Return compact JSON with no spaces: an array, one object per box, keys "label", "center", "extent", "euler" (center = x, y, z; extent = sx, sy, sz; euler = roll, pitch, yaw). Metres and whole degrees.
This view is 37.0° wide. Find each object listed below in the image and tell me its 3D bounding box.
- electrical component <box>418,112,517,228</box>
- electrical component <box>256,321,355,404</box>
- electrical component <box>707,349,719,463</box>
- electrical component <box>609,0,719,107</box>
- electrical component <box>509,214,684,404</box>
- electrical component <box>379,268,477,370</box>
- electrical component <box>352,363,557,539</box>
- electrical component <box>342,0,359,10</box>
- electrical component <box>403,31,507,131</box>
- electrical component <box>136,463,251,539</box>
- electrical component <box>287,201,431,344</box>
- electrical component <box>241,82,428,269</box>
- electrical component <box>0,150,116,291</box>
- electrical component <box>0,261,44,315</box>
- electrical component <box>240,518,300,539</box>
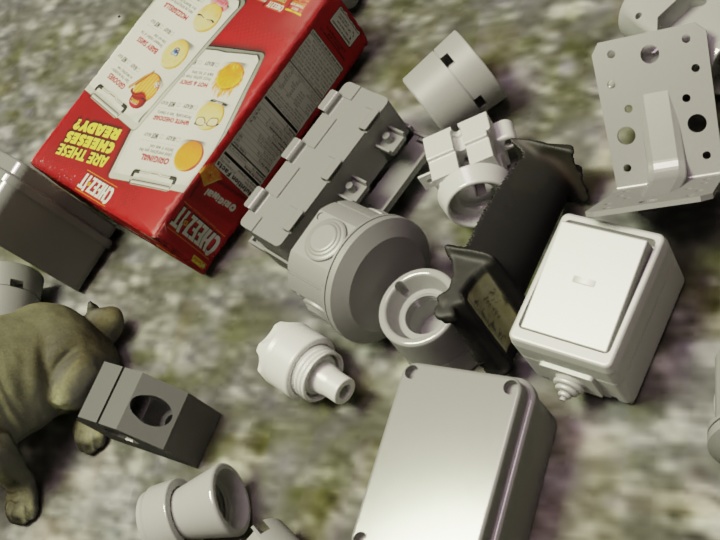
[{"label":"electrical component","center":[0.070,-0.060,0.671],"extent":[0.066,0.048,0.055],"euler":[-22,47,17]},{"label":"electrical component","center":[-0.031,0.060,0.659],"extent":[0.062,0.043,0.043],"euler":[29,80,36]},{"label":"electrical component","center":[0.205,0.065,0.504],"extent":[0.080,0.080,0.051],"euler":[-6,56,26]},{"label":"electrical component","center":[0.185,-0.131,0.648],"extent":[0.079,0.043,0.077],"euler":[-43,52,0]},{"label":"electrical component","center":[0.125,0.024,0.581],"extent":[0.062,0.061,0.096],"euler":[16,72,34]},{"label":"electrical component","center":[0.043,0.031,0.632],"extent":[0.055,0.047,0.055],"euler":[-13,58,22]},{"label":"electrical component","center":[0.051,0.112,0.575],"extent":[0.078,0.057,0.113],"euler":[6,66,31]},{"label":"electrical component","center":[-0.033,-0.218,0.820],"extent":[0.062,0.048,0.048],"euler":[-5,61,35]},{"label":"electrical component","center":[0.061,-0.120,0.705],"extent":[0.047,0.055,0.055],"euler":[-39,52,9]},{"label":"electrical component","center":[-0.100,0.145,0.648],"extent":[0.055,0.045,0.045],"euler":[-21,55,18]},{"label":"electrical component","center":[0.000,0.000,0.654],"extent":[0.051,0.080,0.080],"euler":[28,79,43]},{"label":"electrical component","center":[-0.018,-0.057,0.706],"extent":[0.079,0.063,0.121],"euler":[30,80,37]},{"label":"electrical component","center":[-0.246,-0.040,0.791],"extent":[0.078,0.113,0.057],"euler":[26,80,37]},{"label":"electrical component","center":[-0.267,0.026,0.802],"extent":[0.055,0.055,0.047],"euler":[-14,61,22]},{"label":"electrical component","center":[-0.044,0.168,0.608],"extent":[0.040,0.040,0.046],"euler":[-49,45,-4]}]
